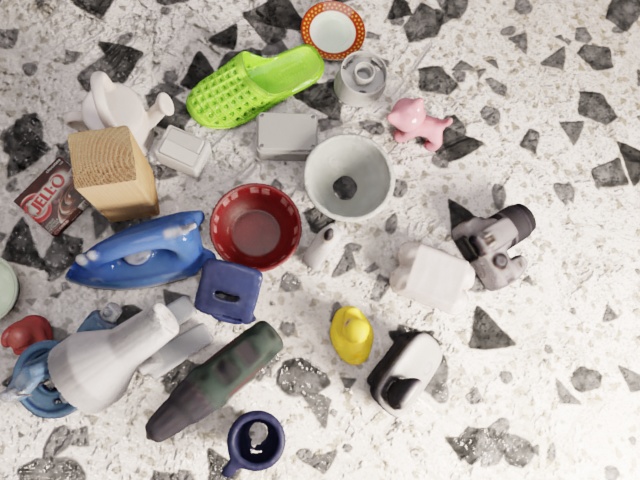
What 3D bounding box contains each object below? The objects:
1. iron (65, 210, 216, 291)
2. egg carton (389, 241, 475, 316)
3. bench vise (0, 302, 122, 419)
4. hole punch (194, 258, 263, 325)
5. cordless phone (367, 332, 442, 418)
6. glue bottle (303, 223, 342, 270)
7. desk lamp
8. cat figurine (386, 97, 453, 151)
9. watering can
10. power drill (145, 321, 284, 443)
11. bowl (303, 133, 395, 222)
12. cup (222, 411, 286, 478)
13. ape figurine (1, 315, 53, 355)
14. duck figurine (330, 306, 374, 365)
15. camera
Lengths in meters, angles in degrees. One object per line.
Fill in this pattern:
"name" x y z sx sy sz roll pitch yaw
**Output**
"iron" -0.311 0.020 0.951 0.258 0.141 0.118 -17 81 -9
"egg carton" 0.203 0.068 1.035 0.150 0.069 0.107 20 77 -2
"bench vise" -0.397 0.177 0.869 0.121 0.219 0.207 21 77 -1
"hole punch" -0.154 0.090 0.980 0.108 0.091 0.101 15 77 -3
"cordless phone" 0.155 0.221 0.939 0.094 0.185 0.148 35 77 2
"glue bottle" 0.009 0.003 0.974 0.037 0.173 0.078 38 77 3
"desk lamp" -0.285 0.165 0.887 0.203 0.213 0.118 -33 84 -11
"cat figurine" 0.183 -0.225 1.068 0.128 0.117 0.067 11 77 -4
"watering can" -0.340 -0.217 0.969 0.173 0.194 0.101 -30 83 -11
"power drill" -0.158 0.219 0.893 0.230 0.208 0.075 -41 85 -12
"bowl" 0.049 -0.105 1.051 0.167 0.074 0.167 1 78 -6
"cup" -0.112 0.333 0.933 0.091 0.095 0.118 43 77 3
"ape figurine" -0.478 0.158 0.929 0.078 0.092 0.076 30 77 1
"duck figurine" 0.060 0.163 0.991 0.077 0.086 0.104 -8 79 -8
"camera" 0.338 0.001 1.048 0.137 0.100 0.143 -30 83 -11
